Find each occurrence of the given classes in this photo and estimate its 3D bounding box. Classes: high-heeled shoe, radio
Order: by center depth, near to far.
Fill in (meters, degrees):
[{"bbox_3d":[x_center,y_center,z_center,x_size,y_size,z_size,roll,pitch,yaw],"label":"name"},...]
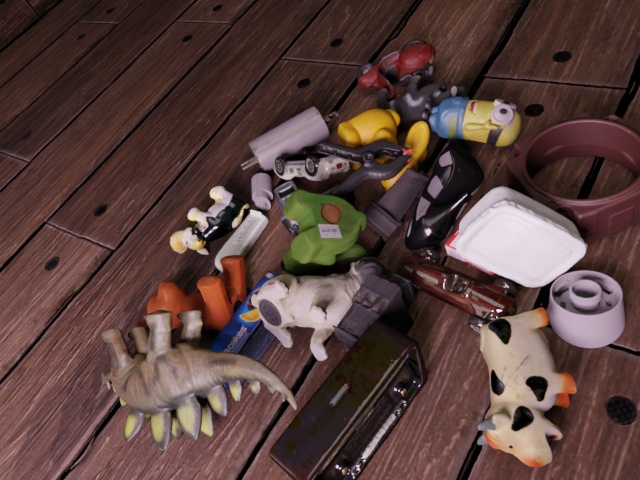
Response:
[{"bbox_3d":[0.048,0.231,0.720,0.073,0.131,0.229,29,68,37],"label":"radio"},{"bbox_3d":[0.215,-0.081,0.969,0.145,0.086,0.249,-47,12,33],"label":"high-heeled shoe"}]

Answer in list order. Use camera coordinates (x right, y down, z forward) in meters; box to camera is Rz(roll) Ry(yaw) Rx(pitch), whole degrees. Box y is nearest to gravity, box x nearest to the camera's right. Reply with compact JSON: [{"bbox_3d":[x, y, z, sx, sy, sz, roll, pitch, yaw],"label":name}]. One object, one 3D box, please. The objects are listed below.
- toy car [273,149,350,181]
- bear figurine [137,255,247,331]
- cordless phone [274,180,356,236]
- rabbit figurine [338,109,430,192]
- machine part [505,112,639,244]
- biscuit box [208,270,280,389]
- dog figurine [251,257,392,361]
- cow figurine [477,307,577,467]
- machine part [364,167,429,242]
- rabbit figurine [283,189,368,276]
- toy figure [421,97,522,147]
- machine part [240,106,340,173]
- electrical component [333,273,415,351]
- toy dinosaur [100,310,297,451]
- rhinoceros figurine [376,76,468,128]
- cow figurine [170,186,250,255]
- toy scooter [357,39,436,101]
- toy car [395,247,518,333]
[{"bbox_3d":[-0.021,-0.150,1.078,0.073,0.056,0.202,-25,19,-31],"label":"toy car"},{"bbox_3d":[-0.231,0.100,0.956,0.196,0.131,0.120,4,25,21],"label":"bear figurine"},{"bbox_3d":[-0.015,-0.081,1.044,0.147,0.088,0.184,-28,34,0],"label":"cordless phone"},{"bbox_3d":[0.136,-0.163,1.037,0.162,0.121,0.173,-23,61,-8],"label":"rabbit figurine"},{"bbox_3d":[0.422,-0.103,0.864,0.201,0.087,0.202,-24,46,4],"label":"machine part"},{"bbox_3d":[-0.113,0.150,0.902,0.059,0.062,0.202,19,62,36],"label":"biscuit box"},{"bbox_3d":[0.007,0.080,0.868,0.173,0.121,0.190,29,42,23],"label":"dog figurine"},{"bbox_3d":[0.256,0.190,0.697,0.127,0.085,0.195,-10,52,8],"label":"cow figurine"},{"bbox_3d":[0.137,-0.071,0.956,0.139,0.039,0.084,-50,64,12],"label":"machine part"},{"bbox_3d":[-0.002,-0.003,0.929,0.159,0.170,0.121,-9,64,-30],"label":"rabbit figurine"},{"bbox_3d":[0.286,-0.224,1.012,0.180,0.089,0.082,8,75,26],"label":"toy figure"},{"bbox_3d":[-0.067,-0.219,1.174,0.243,0.079,0.079,-31,48,-2],"label":"machine part"},{"bbox_3d":[0.089,0.117,0.807,0.058,0.114,0.134,27,68,34],"label":"electrical component"},{"bbox_3d":[-0.216,0.206,0.815,0.472,0.105,0.198,-20,77,40],"label":"toy dinosaur"},{"bbox_3d":[0.206,-0.279,1.107,0.190,0.073,0.112,-13,48,13],"label":"rhinoceros figurine"},{"bbox_3d":[-0.220,-0.026,1.091,0.098,0.068,0.167,30,70,32],"label":"cow figurine"},{"bbox_3d":[0.177,-0.364,1.189,0.184,0.075,0.135,-20,49,11],"label":"toy scooter"},{"bbox_3d":[0.206,0.072,0.837,0.202,0.053,0.089,28,71,36],"label":"toy car"}]
